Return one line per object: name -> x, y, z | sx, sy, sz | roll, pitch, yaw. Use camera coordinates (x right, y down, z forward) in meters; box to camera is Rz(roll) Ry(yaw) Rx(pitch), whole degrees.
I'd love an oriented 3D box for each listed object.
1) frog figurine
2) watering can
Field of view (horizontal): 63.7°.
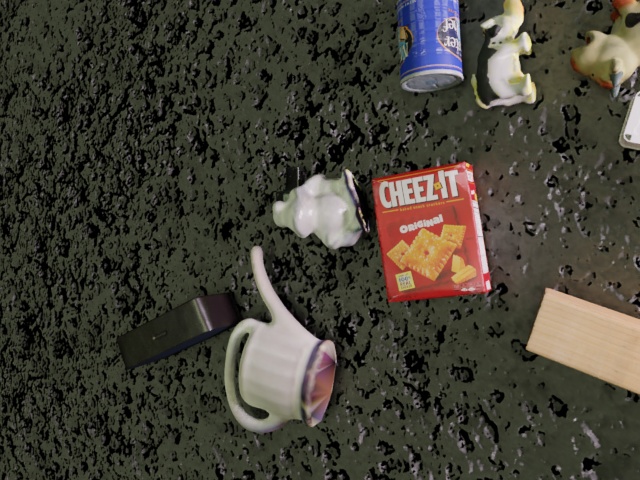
frog figurine -> 0.003, -0.046, 0.916 | 0.158, 0.124, 0.136 | -18, 100, 17
watering can -> -0.073, 0.197, 0.955 | 0.225, 0.104, 0.347 | 10, 93, 23
